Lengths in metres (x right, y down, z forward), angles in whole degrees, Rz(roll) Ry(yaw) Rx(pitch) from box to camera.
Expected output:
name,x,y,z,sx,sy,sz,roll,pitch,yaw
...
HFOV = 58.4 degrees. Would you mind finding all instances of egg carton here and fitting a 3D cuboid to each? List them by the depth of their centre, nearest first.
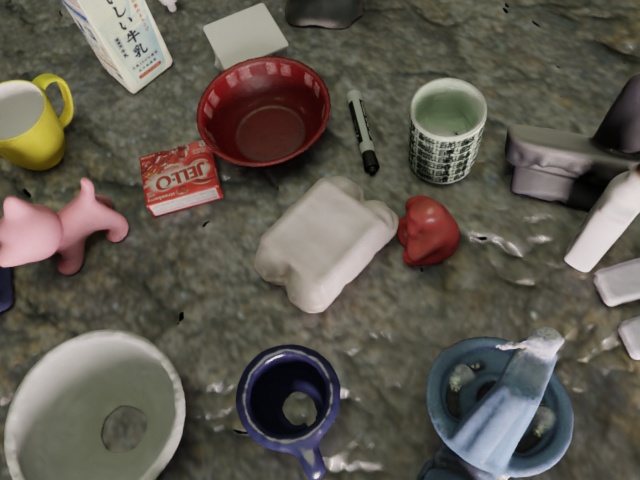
name,x,y,z,sx,sy,sz,roll,pitch,yaw
egg carton,0.006,0.002,0.616,0.107,0.069,0.150,37,73,20

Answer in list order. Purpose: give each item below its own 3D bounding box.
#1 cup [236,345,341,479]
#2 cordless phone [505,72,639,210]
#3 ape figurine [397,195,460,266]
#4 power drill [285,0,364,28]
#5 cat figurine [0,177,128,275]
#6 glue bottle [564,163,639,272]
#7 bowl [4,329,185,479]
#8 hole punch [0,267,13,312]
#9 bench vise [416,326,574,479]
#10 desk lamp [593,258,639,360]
name,x,y,z,sx,sy,sz,roll,pitch,yaw
cup,-0.019,0.163,0.527,0.092,0.095,0.117,-23,64,-5
cordless phone,0.273,-0.117,0.584,0.147,0.185,0.094,10,66,10
ape figurine,0.111,-0.015,0.602,0.076,0.092,0.078,22,68,15
power drill,-0.012,-0.373,0.720,0.229,0.208,0.075,5,65,8
cat figurine,-0.291,-0.018,0.627,0.128,0.118,0.067,-42,68,-14
glue bottle,0.286,-0.033,0.549,0.037,0.173,0.078,32,71,19
bowl,-0.203,0.175,0.550,0.167,0.075,0.167,-2,64,4
hole punch,-0.407,0.037,0.626,0.101,0.091,0.108,-20,64,-4
bench vise,0.138,0.160,0.444,0.121,0.220,0.207,9,66,10
desk lamp,0.385,0.013,0.495,0.203,0.214,0.118,-16,64,-2
